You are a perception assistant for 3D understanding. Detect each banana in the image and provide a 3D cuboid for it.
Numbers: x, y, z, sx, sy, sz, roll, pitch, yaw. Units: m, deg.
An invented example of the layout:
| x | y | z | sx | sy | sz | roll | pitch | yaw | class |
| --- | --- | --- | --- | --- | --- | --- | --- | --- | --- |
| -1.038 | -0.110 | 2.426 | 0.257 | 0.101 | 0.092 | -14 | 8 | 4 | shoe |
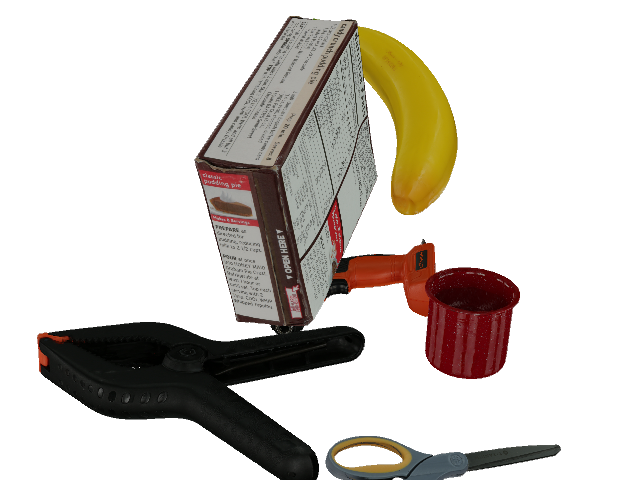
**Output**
| x | y | z | sx | sy | sz | roll | pitch | yaw | class |
| --- | --- | --- | --- | --- | --- | --- | --- | --- | --- |
| 0.050 | -0.082 | 0.680 | 0.069 | 0.037 | 0.198 | -10 | 43 | -12 | banana |

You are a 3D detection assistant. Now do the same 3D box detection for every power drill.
| x | y | z | sx | sy | sz | roll | pitch | yaw | class |
| --- | --- | --- | --- | --- | --- | --- | --- | --- | --- |
| 0.038 | 0.052 | 1.224 | 0.188 | 0.057 | 0.184 | 0 | 28 | 8 | power drill |

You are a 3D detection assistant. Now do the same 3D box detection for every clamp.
| x | y | z | sx | sy | sz | roll | pitch | yaw | class |
| --- | --- | --- | --- | --- | --- | --- | --- | --- | --- |
| -0.077 | 0.083 | 0.683 | 0.210 | 0.036 | 0.164 | 10 | 23 | 16 | clamp |

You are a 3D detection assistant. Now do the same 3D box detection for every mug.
| x | y | z | sx | sy | sz | roll | pitch | yaw | class |
| --- | --- | --- | --- | --- | --- | --- | --- | --- | --- |
| 0.145 | 0.078 | 1.071 | 0.093 | 0.081 | 0.117 | -3 | 27 | -10 | mug |

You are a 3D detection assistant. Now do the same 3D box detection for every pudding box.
| x | y | z | sx | sy | sz | roll | pitch | yaw | class |
| --- | --- | --- | --- | --- | --- | --- | --- | --- | --- |
| -0.010 | -0.032 | 0.468 | 0.039 | 0.090 | 0.113 | 4 | 42 | 18 | pudding box |

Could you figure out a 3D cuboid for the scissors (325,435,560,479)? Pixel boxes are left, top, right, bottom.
| x | y | z | sx | sy | sz | roll | pitch | yaw | class |
| --- | --- | --- | --- | --- | --- | --- | --- | --- | --- |
| 0.104 | 0.199 | 0.871 | 0.201 | 0.016 | 0.096 | 6 | 44 | -3 | scissors |
